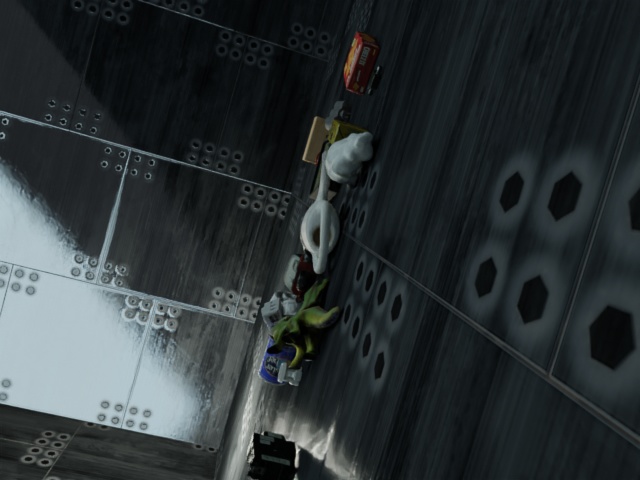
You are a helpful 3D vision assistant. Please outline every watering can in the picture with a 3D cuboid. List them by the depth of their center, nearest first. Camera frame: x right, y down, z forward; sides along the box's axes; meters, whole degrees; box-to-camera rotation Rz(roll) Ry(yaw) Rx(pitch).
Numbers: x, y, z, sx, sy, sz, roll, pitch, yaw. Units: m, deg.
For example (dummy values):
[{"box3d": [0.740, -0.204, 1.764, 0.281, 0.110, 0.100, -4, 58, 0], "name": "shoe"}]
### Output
[{"box3d": [0.005, -0.076, 1.513, 0.224, 0.104, 0.349, 167, 107, -81], "name": "watering can"}]

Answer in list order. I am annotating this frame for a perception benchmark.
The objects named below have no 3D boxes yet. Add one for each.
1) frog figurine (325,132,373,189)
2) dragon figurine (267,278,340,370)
[{"box3d": [0.076, -0.225, 1.358, 0.139, 0.123, 0.157, -57, -9, -18], "name": "frog figurine"}, {"box3d": [-0.033, 0.197, 1.391, 0.403, 0.121, 0.249, -44, 21, 41], "name": "dragon figurine"}]
